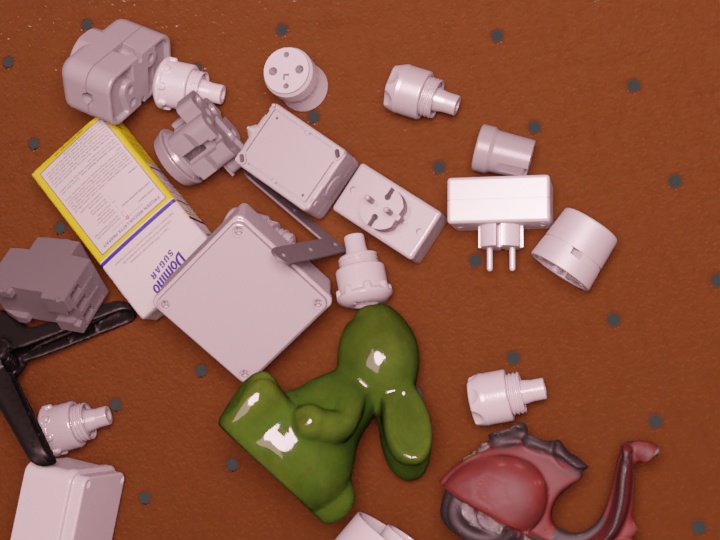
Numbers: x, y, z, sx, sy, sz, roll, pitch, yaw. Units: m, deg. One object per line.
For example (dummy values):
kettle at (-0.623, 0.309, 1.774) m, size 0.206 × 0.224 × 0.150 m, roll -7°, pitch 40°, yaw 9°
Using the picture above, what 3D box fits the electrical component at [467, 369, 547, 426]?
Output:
electrical component at (0.121, 0.102, 0.878) m, size 0.062 × 0.043 × 0.043 m, roll -12°, pitch 81°, yaw 12°

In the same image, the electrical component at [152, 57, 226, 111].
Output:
electrical component at (-0.154, -0.165, 0.976) m, size 0.062 × 0.048 × 0.048 m, roll 13°, pitch 87°, yaw 8°

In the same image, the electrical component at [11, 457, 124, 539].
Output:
electrical component at (-0.257, 0.225, 0.939) m, size 0.057 × 0.078 × 0.113 m, roll 10°, pitch 86°, yaw 17°

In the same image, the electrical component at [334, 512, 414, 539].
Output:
electrical component at (0.020, 0.241, 0.861) m, size 0.099 × 0.099 × 0.064 m, roll 34°, pitch 86°, yaw 15°

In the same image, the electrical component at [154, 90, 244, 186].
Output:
electrical component at (-0.145, -0.111, 0.955) m, size 0.057 × 0.058 × 0.078 m, roll -34°, pitch 117°, yaw 17°

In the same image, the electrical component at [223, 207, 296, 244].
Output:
electrical component at (-0.086, -0.028, 0.945) m, size 0.078 × 0.040 × 0.040 m, roll 16°, pitch 88°, yaw 15°

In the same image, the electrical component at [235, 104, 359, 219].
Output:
electrical component at (-0.058, -0.096, 0.934) m, size 0.096 × 0.061 × 0.061 m, roll 35°, pitch 93°, yaw 15°

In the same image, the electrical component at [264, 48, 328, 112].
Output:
electrical component at (-0.057, -0.167, 0.945) m, size 0.045 × 0.055 × 0.045 m, roll -2°, pitch 83°, yaw 14°

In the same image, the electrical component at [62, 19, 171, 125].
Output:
electrical component at (-0.221, -0.181, 0.969) m, size 0.059 × 0.053 × 0.095 m, roll 23°, pitch 49°, yaw 15°

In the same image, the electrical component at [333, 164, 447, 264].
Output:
electrical component at (0.022, -0.050, 0.902) m, size 0.083 × 0.076 × 0.047 m, roll 34°, pitch 92°, yaw 15°

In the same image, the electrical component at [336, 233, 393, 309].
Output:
electrical component at (0.000, 0.000, 0.919) m, size 0.048 × 0.048 × 0.062 m, roll -14°, pitch 74°, yaw 12°

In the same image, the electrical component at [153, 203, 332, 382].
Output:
electrical component at (-0.097, 0.020, 0.909) m, size 0.109 × 0.056 × 0.109 m, roll 43°, pitch 103°, yaw -13°

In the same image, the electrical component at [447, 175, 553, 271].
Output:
electrical component at (0.117, -0.037, 0.892) m, size 0.083 × 0.047 × 0.075 m, roll -1°, pitch 84°, yaw 14°

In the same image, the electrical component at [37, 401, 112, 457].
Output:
electrical component at (-0.255, 0.138, 0.966) m, size 0.062 × 0.048 × 0.048 m, roll -16°, pitch 80°, yaw 5°

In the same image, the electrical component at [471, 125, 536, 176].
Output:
electrical component at (0.121, -0.098, 0.903) m, size 0.046 × 0.040 × 0.040 m, roll 15°, pitch 88°, yaw 9°

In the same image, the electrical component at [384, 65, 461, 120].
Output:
electrical component at (0.055, -0.150, 0.922) m, size 0.062 × 0.043 × 0.043 m, roll 20°, pitch 89°, yaw 14°

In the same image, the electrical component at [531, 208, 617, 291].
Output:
electrical component at (0.175, -0.018, 0.873) m, size 0.055 × 0.055 × 0.047 m, roll 34°, pitch 89°, yaw 15°
